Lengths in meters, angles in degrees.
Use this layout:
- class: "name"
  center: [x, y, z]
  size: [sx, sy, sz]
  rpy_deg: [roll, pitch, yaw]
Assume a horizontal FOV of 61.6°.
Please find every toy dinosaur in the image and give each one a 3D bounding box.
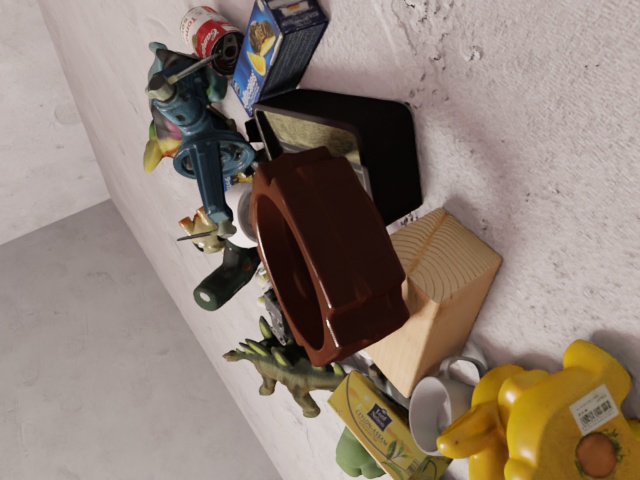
- class: "toy dinosaur"
  center: [-0.041, 0.245, 1.038]
  size: [0.472, 0.105, 0.198]
  rpy_deg: [0, 131, 40]

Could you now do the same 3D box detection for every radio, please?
- class: "radio"
  center: [0.015, -0.100, 0.632]
  size: [0.230, 0.073, 0.130]
  rpy_deg: [30, 141, 52]

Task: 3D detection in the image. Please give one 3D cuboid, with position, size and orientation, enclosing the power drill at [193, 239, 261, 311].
- class: "power drill"
  center: [-0.153, 0.017, 1.031]
  size: [0.086, 0.232, 0.207]
  rpy_deg: [34, 130, 4]

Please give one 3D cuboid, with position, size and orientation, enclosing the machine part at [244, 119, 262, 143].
- class: "machine part"
  center: [-0.064, -0.150, 0.794]
  size: [0.139, 0.039, 0.084]
  rpy_deg: [28, 149, 50]

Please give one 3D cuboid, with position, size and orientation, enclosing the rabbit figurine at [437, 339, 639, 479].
- class: "rabbit figurine"
  center: [0.195, 0.173, 0.498]
  size: [0.122, 0.162, 0.173]
  rpy_deg: [52, 176, -8]

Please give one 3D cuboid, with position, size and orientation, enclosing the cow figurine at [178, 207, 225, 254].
- class: "cow figurine"
  center: [-0.207, -0.018, 1.126]
  size: [0.127, 0.085, 0.195]
  rpy_deg: [61, -169, -5]

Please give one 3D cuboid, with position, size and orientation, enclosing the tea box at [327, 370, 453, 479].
- class: "tea box"
  center: [0.100, 0.276, 0.782]
  size: [0.170, 0.068, 0.098]
  rpy_deg: [41, -177, 43]

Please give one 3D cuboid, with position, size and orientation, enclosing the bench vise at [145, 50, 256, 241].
- class: "bench vise"
  center: [-0.160, -0.122, 0.756]
  size: [0.223, 0.129, 0.240]
  rpy_deg: [75, -179, -72]

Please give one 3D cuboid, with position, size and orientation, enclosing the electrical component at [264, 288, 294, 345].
- class: "electrical component"
  center: [-0.034, 0.104, 0.916]
  size: [0.058, 0.115, 0.134]
  rpy_deg: [44, 154, 31]

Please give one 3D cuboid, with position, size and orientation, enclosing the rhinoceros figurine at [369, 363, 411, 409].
- class: "rhinoceros figurine"
  center: [0.143, 0.216, 0.721]
  size: [0.190, 0.073, 0.112]
  rpy_deg: [19, 132, 59]

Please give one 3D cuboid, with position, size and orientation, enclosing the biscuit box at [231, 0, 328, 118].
- class: "biscuit box"
  center: [-0.057, -0.224, 0.660]
  size: [0.059, 0.063, 0.202]
  rpy_deg: [62, 158, 5]

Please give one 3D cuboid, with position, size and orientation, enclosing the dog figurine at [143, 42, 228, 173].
- class: "dog figurine"
  center: [-0.234, -0.205, 0.901]
  size: [0.192, 0.108, 0.219]
  rpy_deg: [40, 123, 48]

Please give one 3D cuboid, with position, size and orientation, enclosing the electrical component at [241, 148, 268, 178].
- class: "electrical component"
  center: [-0.100, -0.120, 0.890]
  size: [0.102, 0.045, 0.078]
  rpy_deg: [-1, 114, 65]

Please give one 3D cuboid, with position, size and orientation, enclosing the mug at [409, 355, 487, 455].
- class: "mug"
  center: [0.167, 0.189, 0.609]
  size: [0.081, 0.107, 0.109]
  rpy_deg: [-27, 52, 62]

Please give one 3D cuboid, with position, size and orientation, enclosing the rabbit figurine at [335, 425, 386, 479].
- class: "rabbit figurine"
  center: [0.124, 0.353, 0.899]
  size: [0.170, 0.121, 0.159]
  rpy_deg: [28, 149, 18]

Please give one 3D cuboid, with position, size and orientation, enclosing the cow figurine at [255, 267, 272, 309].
- class: "cow figurine"
  center: [-0.077, 0.133, 1.101]
  size: [0.098, 0.068, 0.167]
  rpy_deg: [15, 133, 53]

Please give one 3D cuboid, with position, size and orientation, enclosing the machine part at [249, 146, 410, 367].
- class: "machine part"
  center: [0.002, 0.021, 0.563]
  size: [0.201, 0.087, 0.201]
  rpy_deg: [114, 133, -68]
